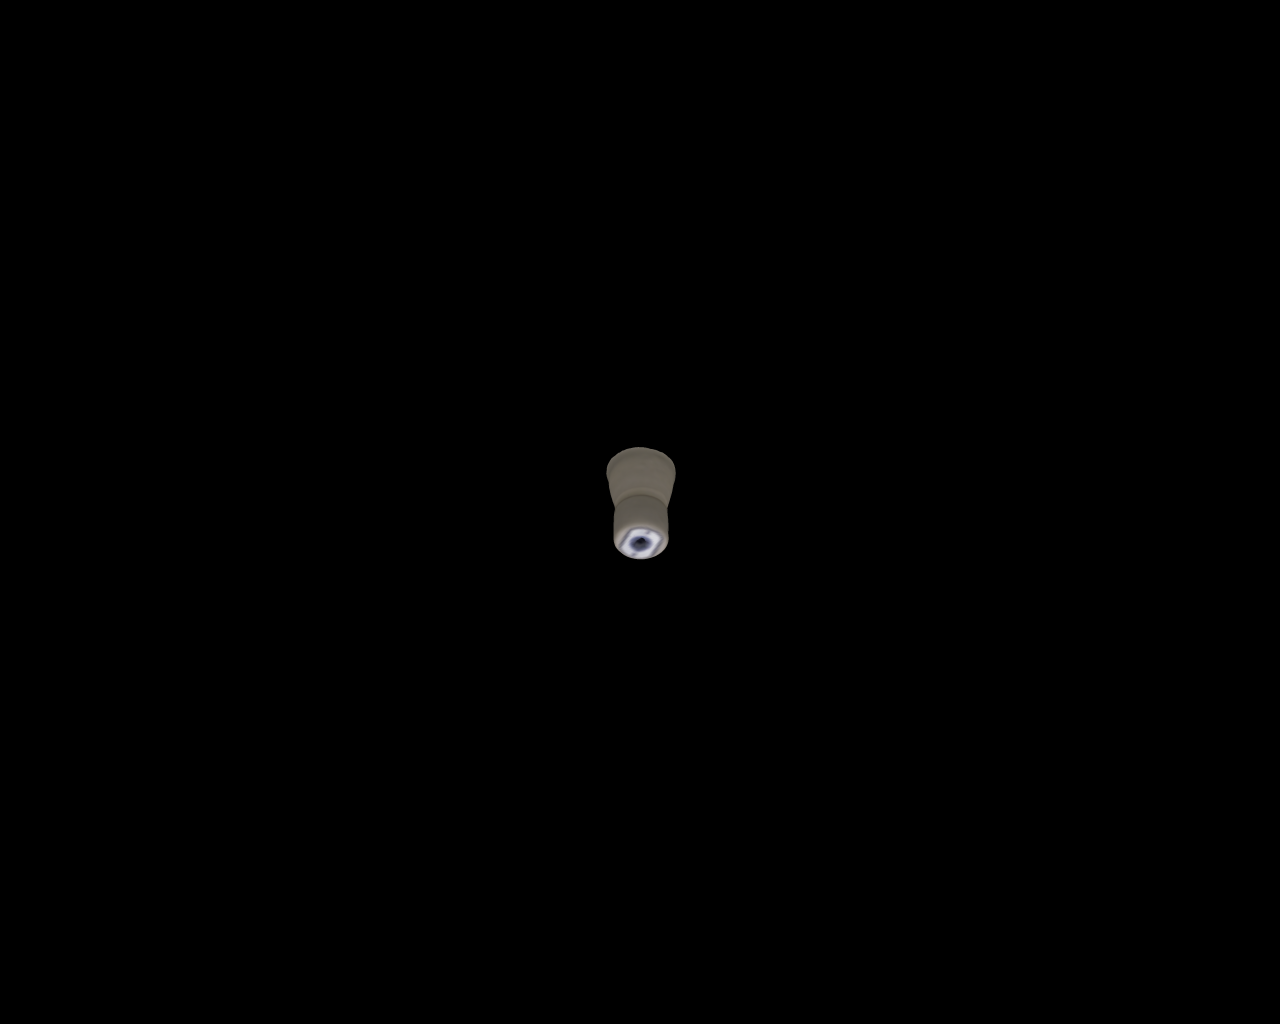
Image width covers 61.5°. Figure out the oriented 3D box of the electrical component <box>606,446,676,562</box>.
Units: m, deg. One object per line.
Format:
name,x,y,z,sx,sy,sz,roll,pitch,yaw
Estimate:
electrical component,0.001,-0.003,0.650,0.044,0.065,0.044,0,-44,0
